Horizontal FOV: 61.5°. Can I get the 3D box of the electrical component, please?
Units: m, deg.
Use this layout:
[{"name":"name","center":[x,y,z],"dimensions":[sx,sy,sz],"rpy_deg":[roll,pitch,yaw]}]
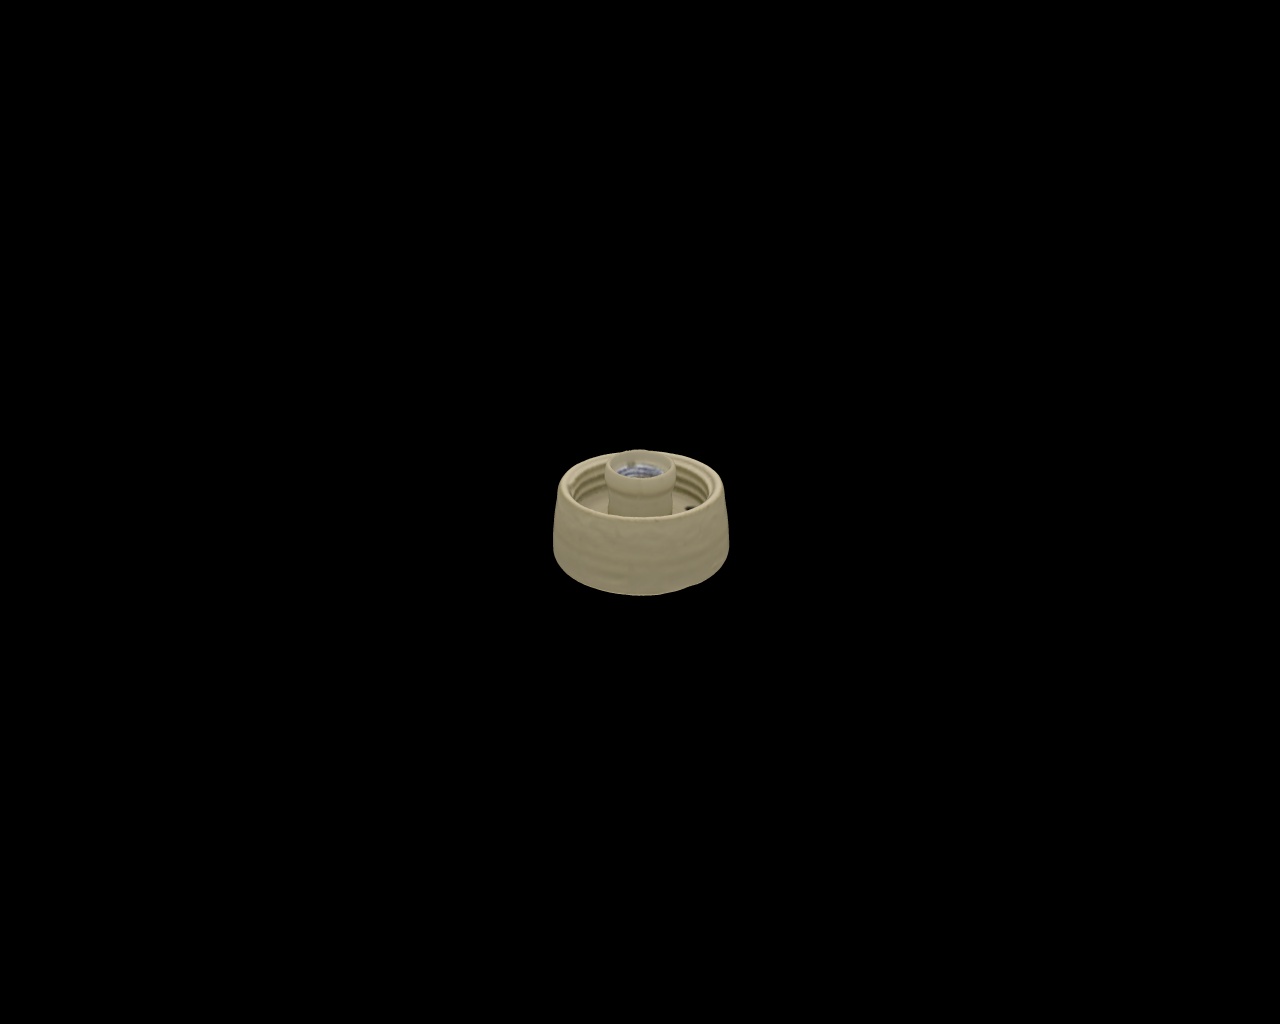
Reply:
[{"name":"electrical component","center":[0.001,-0.003,0.650],"dimensions":[0.108,0.060,0.108],"rpy_deg":[0,27,0]}]
